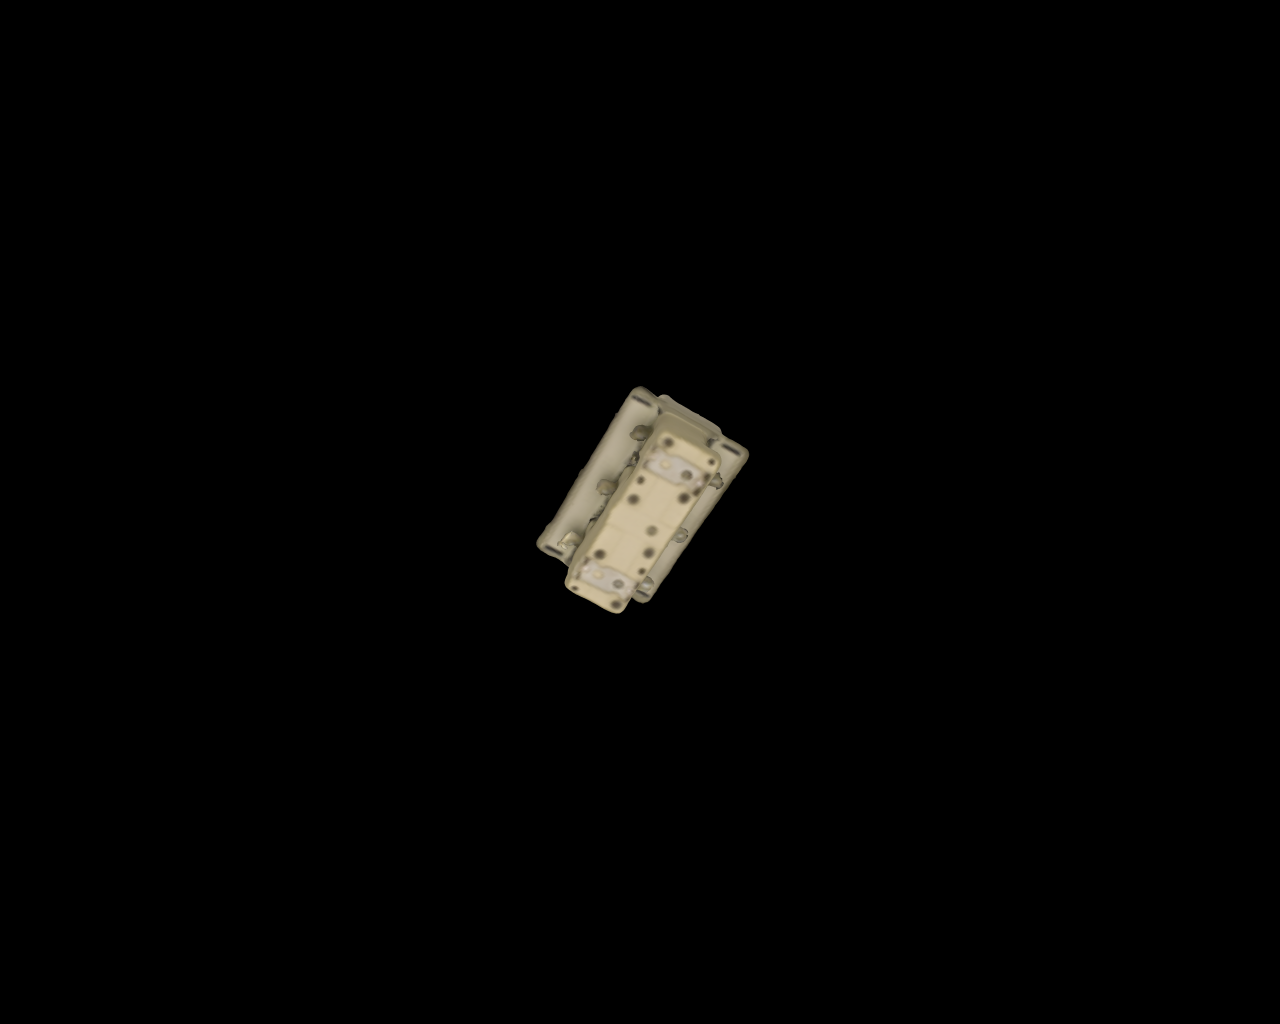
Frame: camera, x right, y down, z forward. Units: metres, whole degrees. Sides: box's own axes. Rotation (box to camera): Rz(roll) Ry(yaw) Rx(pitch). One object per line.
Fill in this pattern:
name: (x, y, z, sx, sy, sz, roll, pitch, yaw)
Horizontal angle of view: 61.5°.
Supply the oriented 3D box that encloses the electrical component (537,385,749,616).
electrical component: (0.001, -0.003, 0.650, 0.079, 0.121, 0.063, 30, 20, -12)
